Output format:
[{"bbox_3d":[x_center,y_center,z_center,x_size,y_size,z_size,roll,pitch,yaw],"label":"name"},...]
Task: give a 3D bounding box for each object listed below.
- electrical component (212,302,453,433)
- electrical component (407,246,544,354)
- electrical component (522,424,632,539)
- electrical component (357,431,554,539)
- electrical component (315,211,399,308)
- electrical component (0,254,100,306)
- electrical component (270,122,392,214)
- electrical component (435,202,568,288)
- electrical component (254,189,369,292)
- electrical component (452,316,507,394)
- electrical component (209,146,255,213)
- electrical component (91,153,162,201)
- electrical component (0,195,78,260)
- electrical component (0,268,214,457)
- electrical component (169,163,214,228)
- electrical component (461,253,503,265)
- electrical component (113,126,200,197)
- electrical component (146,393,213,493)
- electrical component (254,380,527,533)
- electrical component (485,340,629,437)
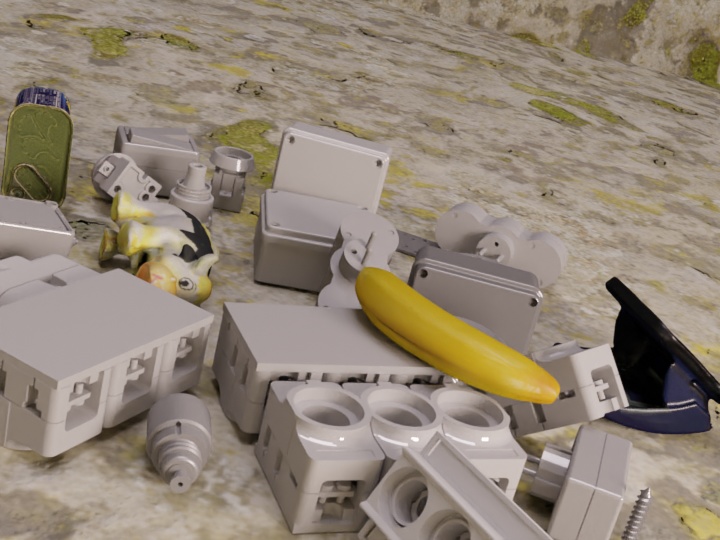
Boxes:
[{"bbox_3d":[-0.021,0.073,0.770,0.150,0.061,0.089,4,24,-25],"label":"electrical component"},{"bbox_3d":[0.093,0.033,0.920,0.113,0.078,0.057,15,19,1],"label":"electrical component"},{"bbox_3d":[0.138,0.140,0.725,0.076,0.047,0.083,19,22,12],"label":"electrical component"},{"bbox_3d":[0.063,0.159,0.601,0.063,0.078,0.121,34,4,-42],"label":"electrical component"},{"bbox_3d":[0.000,0.000,0.881,0.052,0.073,0.138,20,46,-4],"label":"electrical component"},{"bbox_3d":[-0.232,0.026,0.765,0.059,0.053,0.095,23,23,20],"label":"electrical component"},{"bbox_3d":[-0.032,-0.083,1.086,0.109,0.108,0.056,15,19,3],"label":"electrical component"},{"bbox_3d":[0.143,-0.022,1.117,0.138,0.052,0.074,22,23,14],"label":"electrical component"},{"bbox_3d":[-0.043,-0.025,1.006,0.109,0.056,0.108,10,22,-10],"label":"electrical component"},{"bbox_3d":[0.073,0.072,0.848,0.080,0.051,0.080,12,22,-5],"label":"electrical component"},{"bbox_3d":[-0.137,-0.096,1.125,0.048,0.055,0.066,12,21,-6],"label":"electrical component"},{"bbox_3d":[-0.231,-0.086,1.046,0.055,0.048,0.066,30,-8,47],"label":"electrical component"},{"bbox_3d":[-0.273,-0.020,0.855,0.096,0.061,0.062,9,21,-35],"label":"electrical component"},{"bbox_3d":[-0.180,0.059,0.706,0.089,0.061,0.150,24,23,23],"label":"electrical component"},{"bbox_3d":[-0.162,-0.072,1.040,0.048,0.062,0.048,12,22,-5],"label":"electrical component"},{"bbox_3d":[0.106,0.022,0.991,0.080,0.051,0.080,12,22,-5],"label":"electrical component"},{"bbox_3d":[-0.206,-0.114,1.118,0.096,0.061,0.061,6,23,-20],"label":"electrical component"},{"bbox_3d":[-0.111,0.108,0.658,0.040,0.040,0.078,9,23,-14],"label":"electrical component"},{"bbox_3d":[0.019,0.115,0.693,0.150,0.061,0.089,4,24,-24],"label":"electrical component"},{"bbox_3d":[0.141,0.085,0.788,0.050,0.055,0.089,-10,-9,-46],"label":"electrical component"}]
